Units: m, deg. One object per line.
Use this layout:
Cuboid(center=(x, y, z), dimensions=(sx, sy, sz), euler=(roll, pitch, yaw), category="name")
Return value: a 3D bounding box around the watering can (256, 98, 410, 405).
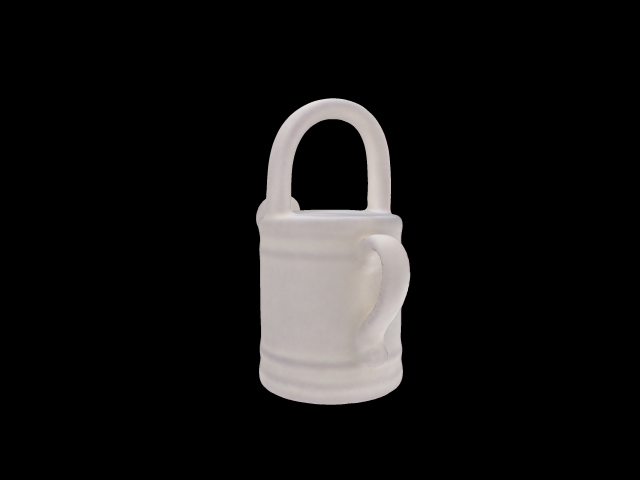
Cuboid(center=(0.002, 0.002, 0.399), dimensions=(0.172, 0.194, 0.101), euler=(4, 7, 40), category="watering can")
